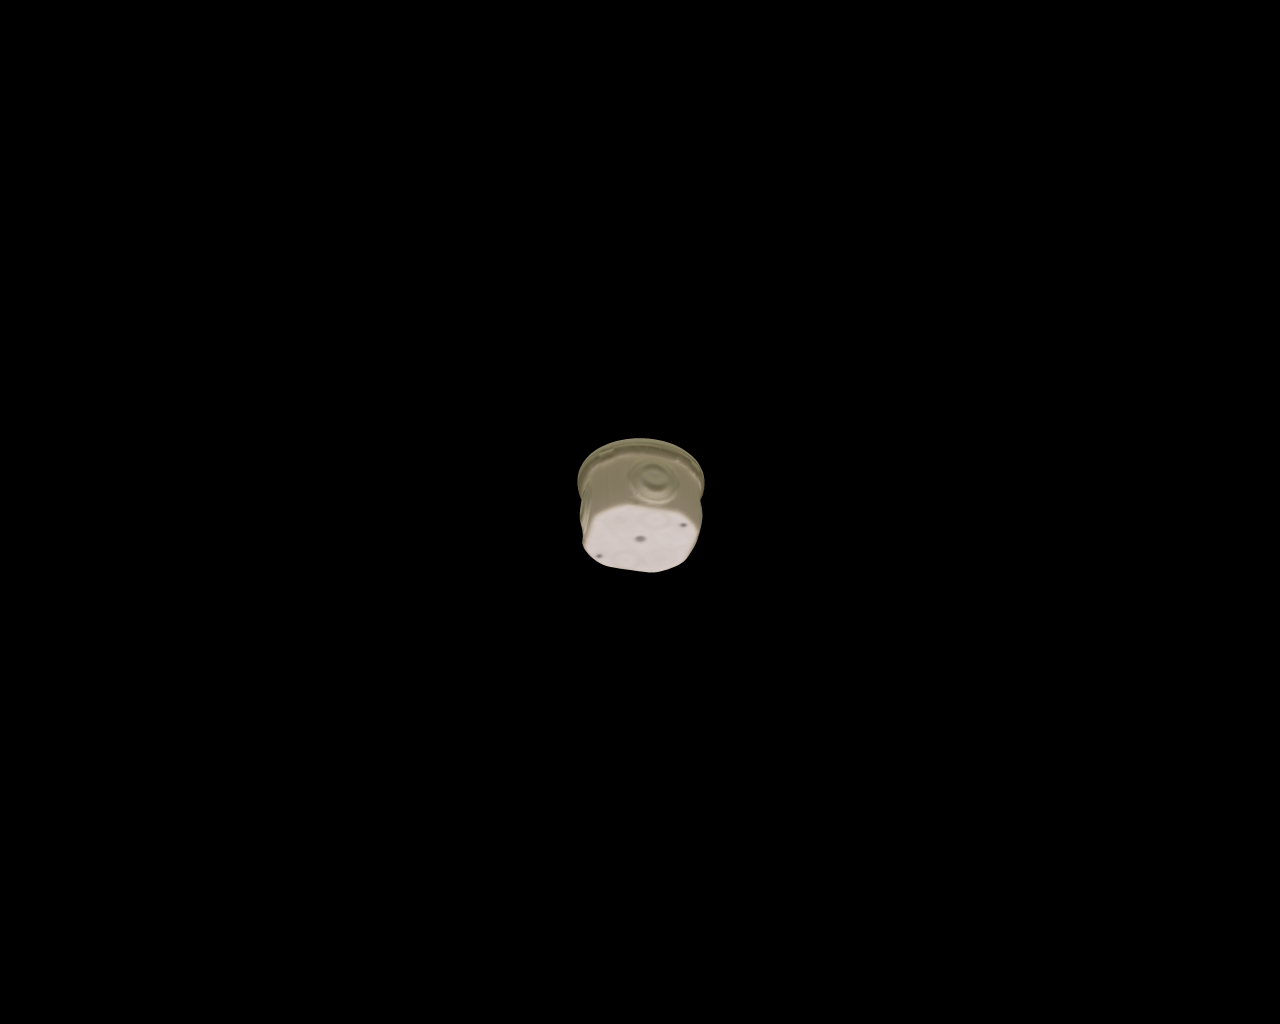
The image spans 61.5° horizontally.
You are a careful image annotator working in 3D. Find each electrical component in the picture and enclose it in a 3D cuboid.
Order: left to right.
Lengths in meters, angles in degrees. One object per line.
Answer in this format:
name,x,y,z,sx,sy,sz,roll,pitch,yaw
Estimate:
electrical component,0.001,-0.003,0.650,0.080,0.051,0.080,0,-39,0
